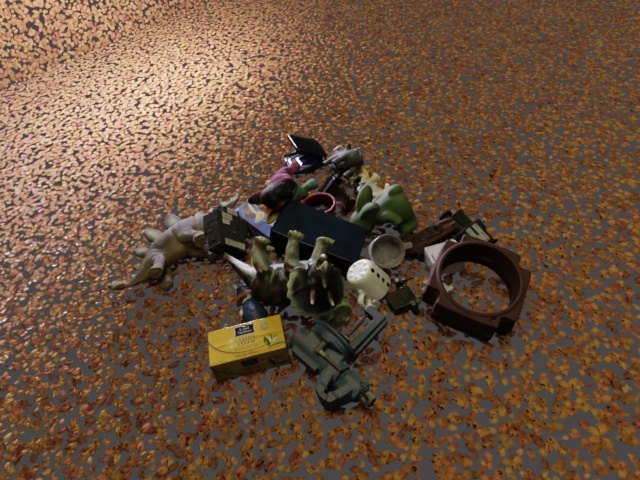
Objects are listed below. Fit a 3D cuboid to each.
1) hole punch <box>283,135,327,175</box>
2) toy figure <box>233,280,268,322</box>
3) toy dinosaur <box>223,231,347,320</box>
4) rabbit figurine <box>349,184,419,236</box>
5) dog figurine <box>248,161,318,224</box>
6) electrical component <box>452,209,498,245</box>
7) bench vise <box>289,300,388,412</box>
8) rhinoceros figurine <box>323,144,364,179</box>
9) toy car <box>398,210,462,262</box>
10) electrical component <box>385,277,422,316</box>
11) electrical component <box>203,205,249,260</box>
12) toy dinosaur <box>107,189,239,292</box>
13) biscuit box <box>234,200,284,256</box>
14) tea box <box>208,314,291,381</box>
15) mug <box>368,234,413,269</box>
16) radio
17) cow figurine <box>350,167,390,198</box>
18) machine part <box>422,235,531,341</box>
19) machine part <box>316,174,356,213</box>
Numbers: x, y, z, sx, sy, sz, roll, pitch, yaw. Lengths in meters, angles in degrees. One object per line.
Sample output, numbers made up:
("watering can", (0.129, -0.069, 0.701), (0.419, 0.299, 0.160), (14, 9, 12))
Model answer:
("hole punch", (-0.049, -0.263, 1.692), (0.116, 0.092, 0.142), (3, 33, -28))
("toy figure", (-0.169, 0.154, 1.283), (0.058, 0.064, 0.155), (-53, 38, 15))
("toy dinosaur", (-0.087, 0.088, 1.230), (0.405, 0.131, 0.192), (-13, 65, 43))
("rabbit figurine", (0.152, -0.064, 1.396), (0.170, 0.159, 0.121), (-28, 53, 5))
("dog figurine", (-0.119, -0.116, 1.458), (0.191, 0.108, 0.219), (-31, 10, 44))
("electrical component", (0.368, -0.015, 1.322), (0.075, 0.047, 0.119), (-37, 73, -23))
("bench vise", (0.063, 0.225, 1.115), (0.240, 0.128, 0.224), (-43, 50, -20))
("rhinoceros figurine", (0.070, -0.239, 1.596), (0.112, 0.073, 0.190), (-44, 16, -4))
("toy car", (0.294, -0.017, 1.370), (0.202, 0.053, 0.089), (-28, 42, -15))
("electrical component", (0.193, 0.129, 1.240), (0.078, 0.045, 0.102), (-15, 43, -6))
("electrical component", (-0.247, -0.024, 1.416), (0.058, 0.114, 0.134), (-25, 60, 28))
("toy dinosaur", (-0.370, -0.003, 1.463), (0.471, 0.104, 0.199), (-35, 44, -29))
("biscuit box", (-0.156, -0.034, 1.476), (0.059, 0.062, 0.203), (-37, 49, -23))
("tea box", (-0.156, 0.238, 1.185), (0.170, 0.068, 0.098), (-16, 43, -3))
("mug", (0.166, 0.024, 1.312), (0.110, 0.080, 0.107), (-21, 0, -8))
("radio", (-0.003, -0.004, 1.358), (0.230, 0.073, 0.131), (22, 48, 6))
("cow figurine", (0.132, -0.142, 1.528), (0.098, 0.068, 0.168), (-31, 45, -11))
("machine part", (0.340, 0.099, 1.169), (0.202, 0.087, 0.201), (23, 60, 12))
("machine part", (0.048, -0.130, 1.535), (0.084, 0.039, 0.139), (-46, 52, 8))
